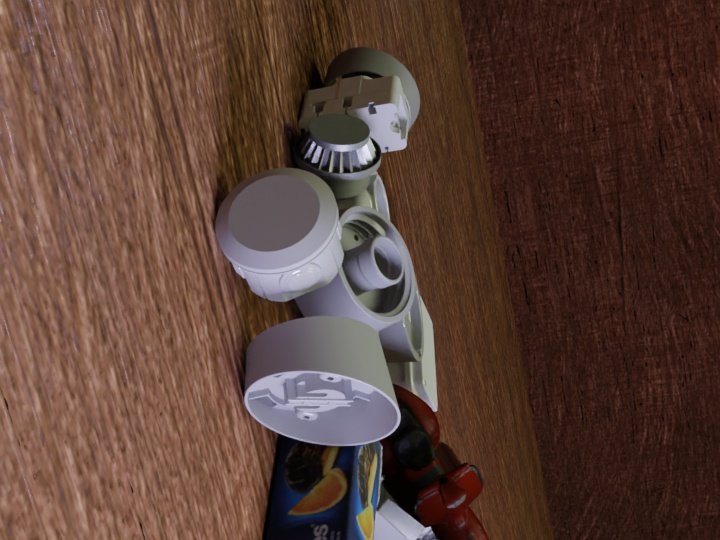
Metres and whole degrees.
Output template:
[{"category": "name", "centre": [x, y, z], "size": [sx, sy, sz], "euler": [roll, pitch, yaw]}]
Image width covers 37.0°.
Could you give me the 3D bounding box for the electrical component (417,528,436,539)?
[{"category": "electrical component", "centre": [0.060, 0.254, 1.108], "size": [0.081, 0.042, 0.063], "euler": [-82, 156, -56]}]

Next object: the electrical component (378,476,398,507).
[{"category": "electrical component", "centre": [0.047, 0.209, 0.993], "size": [0.047, 0.077, 0.065], "euler": [69, 17, -45]}]

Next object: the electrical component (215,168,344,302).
[{"category": "electrical component", "centre": [-0.051, -0.023, 0.708], "size": [0.051, 0.080, 0.080], "euler": [73, 14, -56]}]

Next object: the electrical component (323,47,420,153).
[{"category": "electrical component", "centre": [0.008, -0.162, 1.039], "size": [0.064, 0.099, 0.099], "euler": [-70, 150, -53]}]

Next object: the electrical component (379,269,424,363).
[{"category": "electrical component", "centre": [0.020, 0.038, 1.030], "size": [0.108, 0.060, 0.108], "euler": [-9, 90, -78]}]

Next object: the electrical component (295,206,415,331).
[{"category": "electrical component", "centre": [0.000, 0.000, 0.865], "size": [0.108, 0.060, 0.108], "euler": [26, 54, -42]}]

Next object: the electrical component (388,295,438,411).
[{"category": "electrical component", "centre": [0.043, 0.089, 1.106], "size": [0.078, 0.057, 0.113], "euler": [63, 22, -56]}]

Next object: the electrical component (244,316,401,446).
[{"category": "electrical component", "centre": [-0.027, 0.074, 0.705], "size": [0.099, 0.099, 0.064], "euler": [62, 17, -57]}]

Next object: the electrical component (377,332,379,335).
[{"category": "electrical component", "centre": [-0.008, 0.035, 0.947], "size": [0.063, 0.042, 0.081], "euler": [58, 27, -65]}]

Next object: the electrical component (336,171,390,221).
[{"category": "electrical component", "centre": [-0.008, -0.053, 0.967], "size": [0.095, 0.059, 0.053], "euler": [-75, 154, -61]}]

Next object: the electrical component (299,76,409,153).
[{"category": "electrical component", "centre": [-0.004, -0.139, 0.974], "size": [0.055, 0.089, 0.050], "euler": [-83, 160, -48]}]
